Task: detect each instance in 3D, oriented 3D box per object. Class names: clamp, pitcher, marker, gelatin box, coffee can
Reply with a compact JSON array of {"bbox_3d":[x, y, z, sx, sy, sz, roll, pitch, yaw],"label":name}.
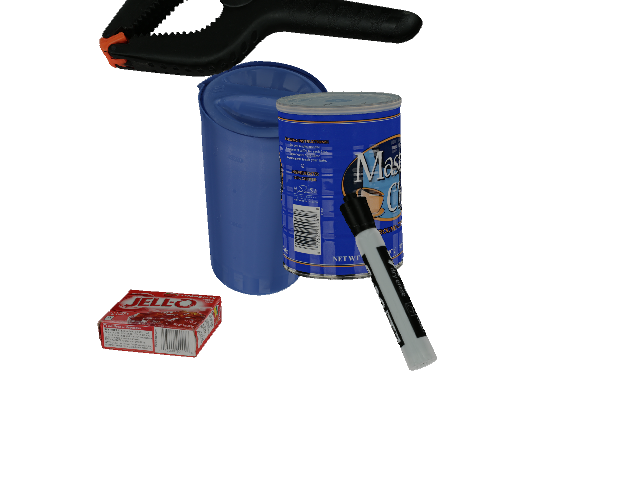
[{"bbox_3d":[-0.046,-0.162,0.725,0.210,0.165,0.036,-31,-19,-5],"label":"clamp"},{"bbox_3d":[-0.055,-0.054,1.141,0.145,0.243,0.149,-5,43,-10],"label":"pitcher"},{"bbox_3d":[0.041,0.024,0.677,0.020,0.121,0.020,-21,-17,-7],"label":"marker"},{"bbox_3d":[-0.139,0.071,0.933,0.089,0.030,0.073,4,20,12],"label":"gelatin box"},{"bbox_3d":[0.017,-0.048,0.886,0.103,0.140,0.103,-2,14,0],"label":"coffee can"}]
